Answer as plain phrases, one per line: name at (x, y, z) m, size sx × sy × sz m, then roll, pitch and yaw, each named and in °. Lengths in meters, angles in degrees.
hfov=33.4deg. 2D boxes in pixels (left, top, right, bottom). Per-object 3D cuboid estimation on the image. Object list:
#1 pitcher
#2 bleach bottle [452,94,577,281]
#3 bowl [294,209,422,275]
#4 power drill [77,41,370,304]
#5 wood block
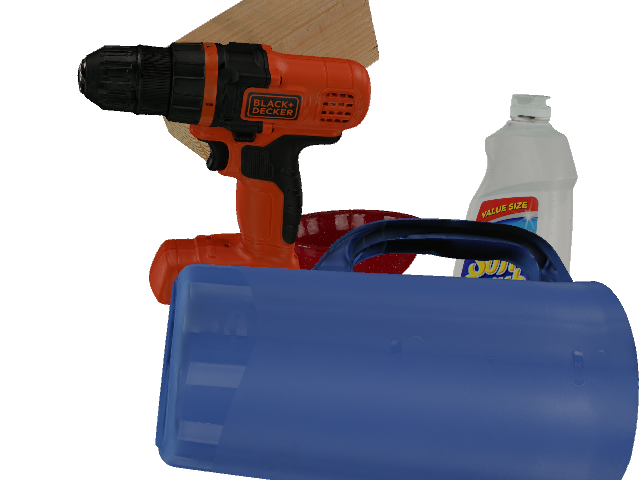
pitcher at (0.037, 0.068, 0.588) m, size 0.242 × 0.145 × 0.149 m, roll 6°, pitch 15°, yaw -8°
bleach bottle at (0.149, 0.010, 0.852) m, size 0.103 × 0.251 × 0.067 m, roll 13°, pitch 15°, yaw 41°
bowl at (0.033, 0.012, 1.096) m, size 0.162 × 0.055 × 0.162 m, roll -2°, pitch 15°, yaw 0°
power drill at (-0.070, -0.042, 0.709) m, size 0.184 × 0.188 × 0.057 m, roll 3°, pitch 37°, yaw -13°
wood block at (-0.053, -0.174, 1.031) m, size 0.205 × 0.091 × 0.090 m, roll -36°, pitch 47°, yaw -19°
